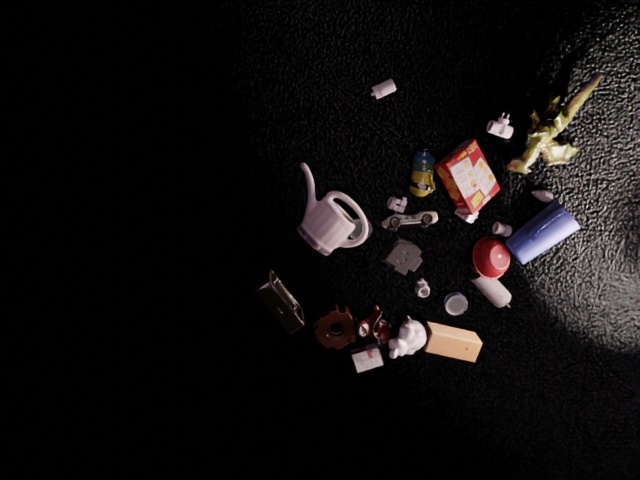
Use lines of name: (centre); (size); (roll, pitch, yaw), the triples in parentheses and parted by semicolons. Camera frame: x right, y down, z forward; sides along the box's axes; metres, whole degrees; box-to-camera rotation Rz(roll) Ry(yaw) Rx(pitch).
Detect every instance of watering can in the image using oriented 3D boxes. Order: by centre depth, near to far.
watering can: (0.006, -0.091, 1.817); (0.347, 0.105, 0.222); (43, 103, -1)

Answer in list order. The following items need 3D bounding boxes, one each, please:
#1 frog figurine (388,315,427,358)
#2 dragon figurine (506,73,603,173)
frog figurine: (0.328, 0.380, 1.948); (0.123, 0.162, 0.134); (18, 128, 27)
dragon figurine: (0.833, -0.376, 1.800); (0.408, 0.125, 0.238); (-32, 125, 8)
